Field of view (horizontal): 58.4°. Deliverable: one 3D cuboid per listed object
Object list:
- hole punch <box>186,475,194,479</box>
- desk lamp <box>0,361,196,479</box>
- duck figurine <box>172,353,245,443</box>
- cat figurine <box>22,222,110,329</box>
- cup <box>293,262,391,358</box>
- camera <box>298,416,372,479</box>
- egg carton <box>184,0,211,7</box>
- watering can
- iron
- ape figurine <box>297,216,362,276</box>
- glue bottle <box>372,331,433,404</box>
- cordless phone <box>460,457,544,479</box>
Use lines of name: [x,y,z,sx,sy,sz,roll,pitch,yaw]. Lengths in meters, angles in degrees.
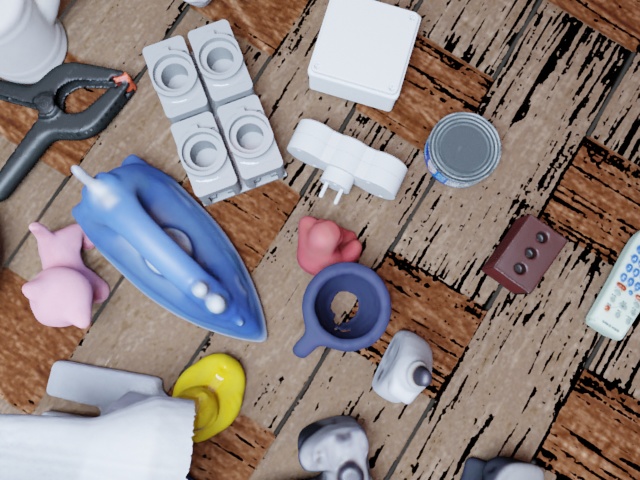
hole punch: [-0.169,0.300,0.592,0.108,0.091,0.101,28,83,3]
desk lamp: [-0.206,0.192,0.543,0.203,0.213,0.118,10,83,0]
duck figurine: [-0.125,0.172,0.612,0.077,0.086,0.104,33,83,3]
cat figurine: [-0.277,0.040,0.609,0.067,0.117,0.128,-20,83,-3]
cup: [0.018,0.083,0.622,0.118,0.095,0.091,-44,85,-6]
camera: [-0.009,0.270,0.594,0.137,0.101,0.143,-9,83,-2]
egg carton: [-0.136,-0.359,0.687,0.107,0.069,0.150,-17,83,-3]
watering can: [-0.351,-0.255,0.606,0.101,0.194,0.173,43,84,4]
iron: [-0.153,0.017,0.603,0.258,0.141,0.119,43,84,4]
ape figurine: [0.006,0.002,0.633,0.076,0.092,0.078,-40,85,-6]
glue bottle: [0.089,0.132,0.578,0.037,0.173,0.078,28,83,3]
cordless phone: [0.190,0.297,0.553,0.094,0.185,0.148,15,83,1]
